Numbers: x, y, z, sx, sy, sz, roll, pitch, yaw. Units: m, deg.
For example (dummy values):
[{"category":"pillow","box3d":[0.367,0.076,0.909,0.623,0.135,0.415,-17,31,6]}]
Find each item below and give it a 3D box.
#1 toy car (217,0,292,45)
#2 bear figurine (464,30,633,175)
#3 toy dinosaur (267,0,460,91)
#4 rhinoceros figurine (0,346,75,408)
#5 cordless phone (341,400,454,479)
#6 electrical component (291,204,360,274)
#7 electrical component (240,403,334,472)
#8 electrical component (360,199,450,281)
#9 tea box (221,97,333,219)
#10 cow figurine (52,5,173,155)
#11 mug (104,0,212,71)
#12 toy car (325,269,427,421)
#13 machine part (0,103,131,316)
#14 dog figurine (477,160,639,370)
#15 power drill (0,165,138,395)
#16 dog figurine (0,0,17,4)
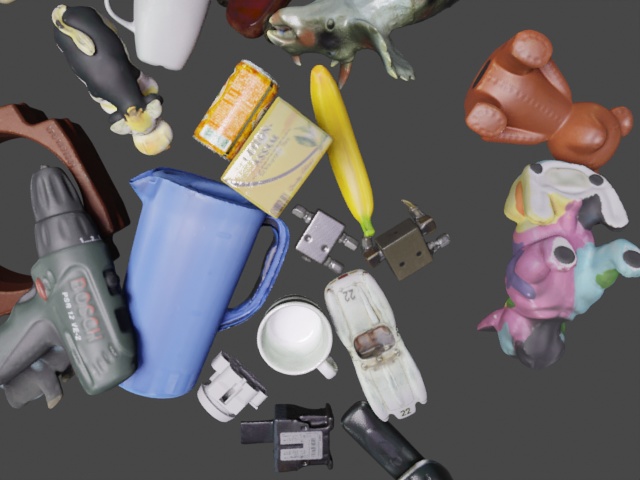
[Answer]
[{"category":"toy car","box3d":[-0.030,-0.312,0.599,0.089,0.053,0.202,38,93,12]},{"category":"bear figurine","box3d":[0.266,-0.136,0.610,0.196,0.132,0.120,32,108,-2]},{"category":"toy dinosaur","box3d":[0.131,-0.317,0.574,0.405,0.192,0.131,-42,60,-11]},{"category":"rhinoceros figurine","box3d":[-0.333,0.135,0.620,0.190,0.073,0.112,-37,112,15]},{"category":"cordless phone","box3d":[0.075,0.312,0.693,0.146,0.089,0.184,-45,87,4]},{"category":"electrical component","box3d":[-0.001,-0.002,0.661,0.094,0.021,0.063,32,95,-8]},{"category":"electrical component","box3d":[-0.042,0.248,0.681,0.119,0.048,0.074,3,97,-6]},{"category":"electrical component","box3d":[0.101,0.001,0.660,0.102,0.045,0.078,-37,127,4]},{"category":"tea box","box3d":[-0.046,-0.086,0.571,0.068,0.170,0.098,36,93,-10]},{"category":"cow figurine","box3d":[-0.220,-0.171,0.585,0.068,0.098,0.167,-35,99,-5]},{"category":"mug","box3d":[-0.175,-0.244,0.580,0.109,0.081,0.107,4,111,-30]},{"category":"toy car","box3d":[0.070,0.133,0.667,0.073,0.056,0.201,-25,98,0]},{"category":"machine part","box3d":[-0.337,-0.033,0.602,0.201,0.087,0.201,-26,97,0]},{"category":"dog figurine","box3d":[0.254,0.039,0.627,0.108,0.219,0.191,1,56,-7]},{"category":"power drill","box3d":[-0.301,0.066,0.541,0.207,0.086,0.232,-28,90,-6]},{"category":"dog figurine","box3d":[-0.247,-0.315,0.570,0.190,0.121,0.172,12,132,-23]}]
